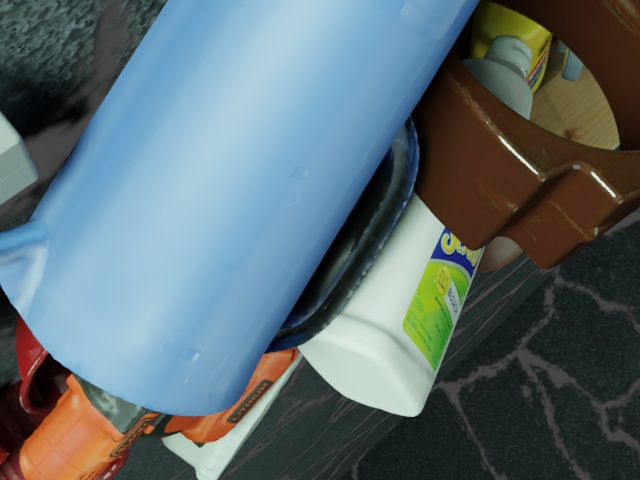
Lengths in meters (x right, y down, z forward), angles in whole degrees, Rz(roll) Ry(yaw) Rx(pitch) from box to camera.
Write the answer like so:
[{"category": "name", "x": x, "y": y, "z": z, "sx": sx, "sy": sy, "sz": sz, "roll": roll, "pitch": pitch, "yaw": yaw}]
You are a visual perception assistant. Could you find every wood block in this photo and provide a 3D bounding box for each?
[{"category": "wood block", "x": 0.225, "y": -0.125, "z": 0.943, "sx": 0.206, "sy": 0.091, "sz": 0.090, "roll": -39, "pitch": -164, "yaw": -18}]

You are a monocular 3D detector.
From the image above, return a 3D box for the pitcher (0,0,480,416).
[{"category": "pitcher", "x": -0.024, "y": -0.048, "z": 0.486, "sx": 0.243, "sy": 0.145, "sz": 0.149, "roll": -55, "pitch": 175, "yaw": 18}]

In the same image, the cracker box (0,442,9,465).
[{"category": "cracker box", "x": -0.301, "y": 0.177, "z": 0.595, "sx": 0.214, "sy": 0.072, "sz": 0.164, "roll": -45, "pitch": 165, "yaw": 12}]

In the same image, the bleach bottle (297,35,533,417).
[{"category": "bleach bottle", "x": 0.072, "y": -0.026, "z": 0.648, "sx": 0.250, "sy": 0.068, "sz": 0.102, "roll": -64, "pitch": 146, "yaw": -22}]

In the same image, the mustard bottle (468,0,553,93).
[{"category": "mustard bottle", "x": 0.145, "y": -0.148, "z": 0.799, "sx": 0.096, "sy": 0.058, "sz": 0.191, "roll": -60, "pitch": 170, "yaw": -11}]

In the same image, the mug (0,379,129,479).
[{"category": "mug", "x": -0.204, "y": 0.152, "z": 0.746, "sx": 0.117, "sy": 0.081, "sz": 0.093, "roll": -30, "pitch": 162, "yaw": -37}]

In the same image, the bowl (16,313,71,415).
[{"category": "bowl", "x": -0.127, "y": 0.034, "z": 0.652, "sx": 0.162, "sy": 0.055, "sz": 0.162, "roll": -38, "pitch": 165, "yaw": -12}]

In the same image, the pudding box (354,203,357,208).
[{"category": "pudding box", "x": -0.005, "y": 0.001, "z": 0.716, "sx": 0.090, "sy": 0.039, "sz": 0.113, "roll": -50, "pitch": -175, "yaw": -3}]

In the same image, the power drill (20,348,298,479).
[{"category": "power drill", "x": -0.083, "y": 0.080, "z": 0.678, "sx": 0.184, "sy": 0.057, "sz": 0.187, "roll": -45, "pitch": 163, "yaw": 13}]

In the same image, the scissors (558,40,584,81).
[{"category": "scissors", "x": 0.185, "y": -0.189, "z": 0.713, "sx": 0.202, "sy": 0.016, "sz": 0.096, "roll": 91, "pitch": 10, "yaw": -56}]
